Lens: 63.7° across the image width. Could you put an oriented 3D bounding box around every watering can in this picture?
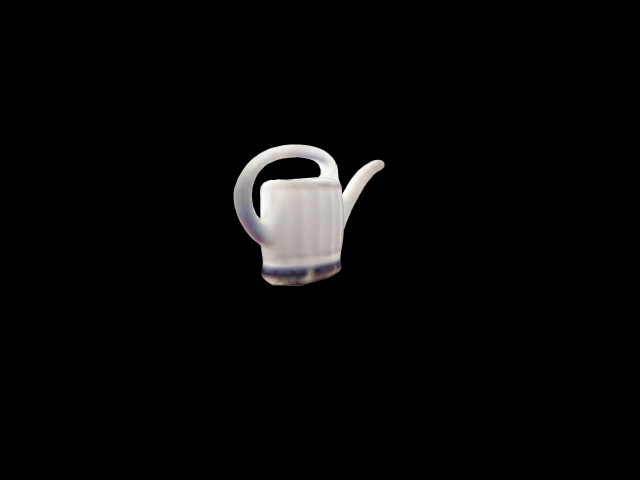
[{"bbox_3d":[0.003,-0.043,0.850,0.104,0.223,0.349,5,8,43],"label":"watering can"}]
